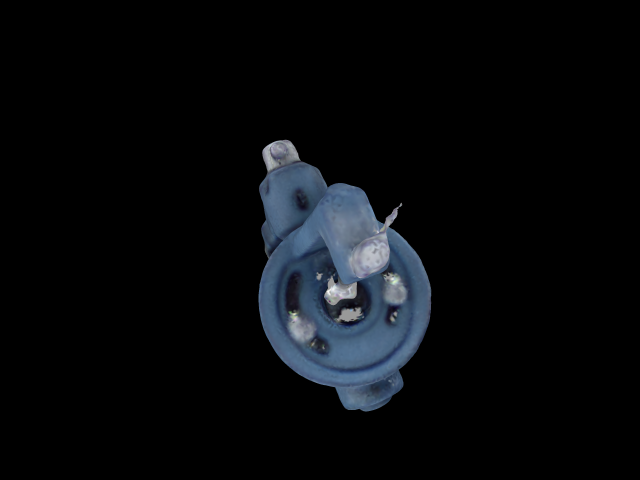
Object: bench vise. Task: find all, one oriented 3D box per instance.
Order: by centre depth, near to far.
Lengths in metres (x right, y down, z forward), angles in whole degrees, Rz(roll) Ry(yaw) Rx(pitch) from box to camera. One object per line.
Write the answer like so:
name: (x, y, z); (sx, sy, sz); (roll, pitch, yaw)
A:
bench vise: (-0.006, 0.008, 0.397); (0.122, 0.220, 0.207); (-38, 70, -16)
